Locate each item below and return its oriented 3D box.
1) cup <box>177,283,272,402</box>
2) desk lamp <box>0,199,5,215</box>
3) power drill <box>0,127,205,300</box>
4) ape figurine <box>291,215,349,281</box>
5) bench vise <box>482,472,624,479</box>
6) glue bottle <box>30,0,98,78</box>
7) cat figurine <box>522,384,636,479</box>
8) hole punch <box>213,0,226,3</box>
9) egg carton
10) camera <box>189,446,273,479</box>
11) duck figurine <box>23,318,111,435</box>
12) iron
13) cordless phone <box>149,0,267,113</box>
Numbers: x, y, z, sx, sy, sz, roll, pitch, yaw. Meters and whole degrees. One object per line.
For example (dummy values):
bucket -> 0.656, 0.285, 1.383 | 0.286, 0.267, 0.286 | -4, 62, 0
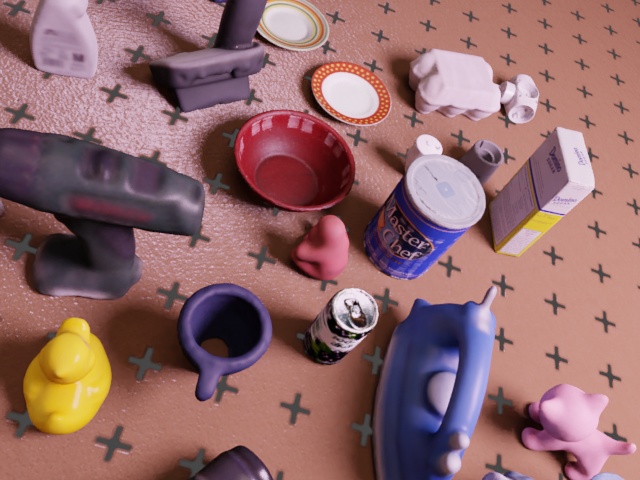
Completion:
cup -> -0.105, 0.114, 0.579 | 0.092, 0.095, 0.118 | 18, 56, -9
desk lamp -> -0.418, -0.076, 0.504 | 0.204, 0.213, 0.118 | -30, 74, -32
power drill -> -0.231, -0.020, 0.543 | 0.230, 0.208, 0.075 | 5, 59, -17
ape figurine -> 0.006, 0.002, 0.689 | 0.078, 0.092, 0.076 | -15, 67, -27
bench vise -> 0.264, 0.280, 0.541 | 0.208, 0.219, 0.121 | 10, 58, -15
glue bottle -> -0.309, -0.270, 0.685 | 0.078, 0.173, 0.037 | 6, 58, -16
cat figurine -> 0.294, 0.213, 0.654 | 0.128, 0.117, 0.067 | 33, 55, 1
hole punch -> -0.132, -0.441, 0.902 | 0.101, 0.091, 0.108 | -14, 66, -27
egg carton -> 0.219, -0.251, 0.933 | 0.150, 0.069, 0.107 | 1, 60, -20
camera -> -0.092, 0.256, 0.495 | 0.137, 0.100, 0.143 | -34, 76, -33
duck figurine -> -0.235, 0.122, 0.531 | 0.078, 0.086, 0.104 | 10, 58, -15
iron -> 0.134, 0.172, 0.605 | 0.119, 0.141, 0.258 | 23, 55, -6
cordless phone -> -0.137, -0.264, 0.738 | 0.148, 0.185, 0.094 | -27, 72, -31
